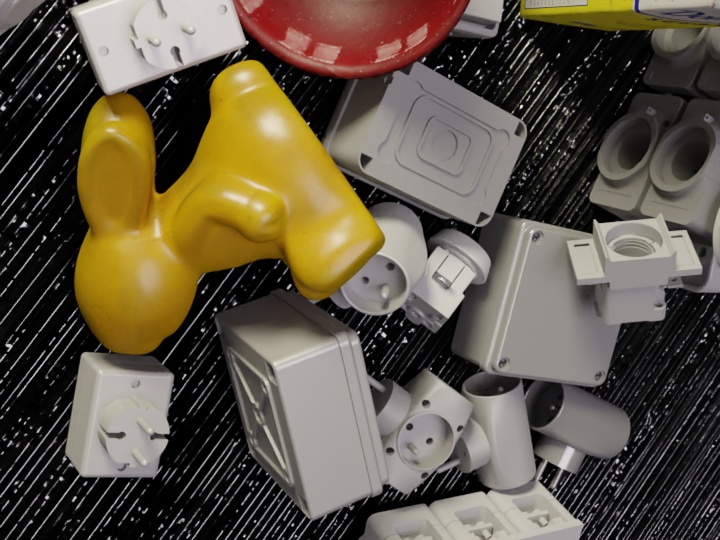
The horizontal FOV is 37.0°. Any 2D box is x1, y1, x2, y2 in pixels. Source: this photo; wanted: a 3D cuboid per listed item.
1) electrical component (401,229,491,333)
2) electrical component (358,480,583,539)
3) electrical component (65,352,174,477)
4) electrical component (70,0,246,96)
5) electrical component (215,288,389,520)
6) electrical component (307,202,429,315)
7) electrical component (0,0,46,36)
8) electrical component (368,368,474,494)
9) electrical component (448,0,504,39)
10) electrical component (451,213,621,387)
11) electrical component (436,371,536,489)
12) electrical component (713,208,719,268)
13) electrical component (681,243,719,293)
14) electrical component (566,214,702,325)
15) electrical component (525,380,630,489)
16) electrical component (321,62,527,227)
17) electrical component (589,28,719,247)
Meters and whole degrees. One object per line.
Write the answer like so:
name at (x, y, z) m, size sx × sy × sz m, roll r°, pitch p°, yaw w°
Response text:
electrical component at (0.056, 0.006, 0.727) m, size 0.048 × 0.066 × 0.055 m, roll 37°, pitch 73°, yaw 4°
electrical component at (0.074, 0.212, 0.777) m, size 0.150 × 0.062 × 0.089 m, roll -5°, pitch 119°, yaw -28°
electrical component at (-0.135, 0.091, 0.628) m, size 0.047 × 0.077 × 0.065 m, roll 7°, pitch 99°, yaw -30°
electrical component at (-0.106, -0.129, 0.581) m, size 0.083 × 0.076 × 0.047 m, roll -22°, pitch 113°, yaw -11°
electrical component at (-0.038, 0.079, 0.662) m, size 0.056 × 0.109 × 0.108 m, roll -20°, pitch 112°, yaw -21°
electrical component at (0.000, 0.000, 0.688) m, size 0.079 × 0.077 × 0.044 m, roll -29°, pitch 109°, yaw 22°
electrical component at (-0.197, -0.150, 0.532) m, size 0.051 × 0.080 × 0.080 m, roll -45°, pitch 119°, yaw -18°
electrical component at (0.026, 0.101, 0.739) m, size 0.079 × 0.044 × 0.077 m, roll 38°, pitch 89°, yaw -19°
electrical component at (0.058, -0.197, 0.671) m, size 0.062 × 0.061 × 0.096 m, roll 5°, pitch 100°, yaw -30°
electrical component at (0.133, 0.022, 0.772) m, size 0.109 × 0.056 × 0.108 m, roll 10°, pitch 98°, yaw -31°
electrical component at (0.087, 0.122, 0.779) m, size 0.079 × 0.043 × 0.077 m, roll -21°, pitch 112°, yaw -23°
electrical component at (0.281, -0.025, 0.720) m, size 0.080 × 0.051 × 0.080 m, roll -8°, pitch 107°, yaw -28°
electrical component at (0.281, -0.032, 0.842) m, size 0.059 × 0.054 × 0.095 m, roll 1°, pitch 102°, yaw -29°
electrical component at (0.182, 0.002, 0.720) m, size 0.081 × 0.042 × 0.063 m, roll -5°, pitch 128°, yaw 3°
electrical component at (0.157, 0.129, 0.820) m, size 0.077 × 0.043 × 0.079 m, roll 26°, pitch 90°, yaw -31°
electrical component at (0.040, -0.083, 0.693) m, size 0.113 × 0.057 × 0.078 m, roll 23°, pitch 91°, yaw -31°
electrical component at (0.250, -0.118, 0.772) m, size 0.060 × 0.105 × 0.186 m, roll 24°, pitch 90°, yaw -32°
